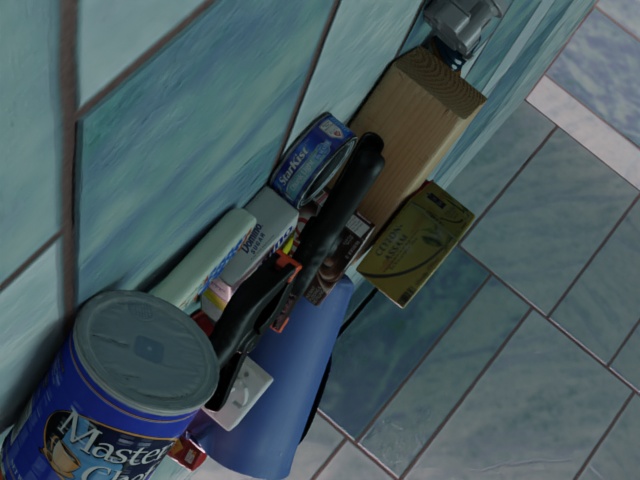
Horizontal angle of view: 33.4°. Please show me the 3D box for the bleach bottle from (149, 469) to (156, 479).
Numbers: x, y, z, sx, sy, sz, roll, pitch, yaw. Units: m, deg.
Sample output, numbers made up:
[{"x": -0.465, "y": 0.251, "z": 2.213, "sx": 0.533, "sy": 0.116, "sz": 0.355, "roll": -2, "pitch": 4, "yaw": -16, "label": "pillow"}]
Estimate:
[{"x": -0.187, "y": 0.202, "z": 1.005, "sx": 0.251, "sy": 0.068, "sz": 0.103, "roll": -53, "pitch": -145, "yaw": 16, "label": "bleach bottle"}]

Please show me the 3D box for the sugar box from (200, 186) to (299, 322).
[{"x": -0.068, "y": 0.023, "z": 0.991, "sx": 0.093, "sy": 0.048, "sz": 0.176, "roll": -48, "pitch": 175, "yaw": -16, "label": "sugar box"}]

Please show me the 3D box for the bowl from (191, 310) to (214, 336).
[{"x": -0.150, "y": 0.148, "z": 1.110, "sx": 0.162, "sy": 0.055, "sz": 0.162, "roll": -50, "pitch": 174, "yaw": -7, "label": "bowl"}]

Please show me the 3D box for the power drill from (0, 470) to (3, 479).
[{"x": -0.230, "y": 0.210, "z": 0.912, "sx": 0.188, "sy": 0.057, "sz": 0.184, "roll": -56, "pitch": 169, "yaw": 28, "label": "power drill"}]

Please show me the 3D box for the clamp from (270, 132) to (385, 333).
[{"x": 0.005, "y": -0.010, "z": 0.994, "sx": 0.210, "sy": 0.036, "sz": 0.164, "roll": -59, "pitch": -178, "yaw": 18, "label": "clamp"}]

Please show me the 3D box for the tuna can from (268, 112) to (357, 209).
[{"x": -0.006, "y": -0.069, "z": 0.940, "sx": 0.086, "sy": 0.034, "sz": 0.086, "roll": -49, "pitch": 174, "yaw": -7, "label": "tuna can"}]

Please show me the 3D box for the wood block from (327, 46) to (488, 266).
[{"x": 0.068, "y": -0.086, "z": 1.100, "sx": 0.206, "sy": 0.091, "sz": 0.090, "roll": -53, "pitch": 174, "yaw": 32, "label": "wood block"}]

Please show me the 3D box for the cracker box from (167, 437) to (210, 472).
[{"x": -0.118, "y": 0.183, "z": 1.394, "sx": 0.164, "sy": 0.072, "sz": 0.213, "roll": -63, "pitch": 169, "yaw": 18, "label": "cracker box"}]

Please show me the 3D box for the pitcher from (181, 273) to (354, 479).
[{"x": -0.047, "y": 0.138, "z": 1.213, "sx": 0.149, "sy": 0.145, "sz": 0.243, "roll": -112, "pitch": -136, "yaw": -83, "label": "pitcher"}]

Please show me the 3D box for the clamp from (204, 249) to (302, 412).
[{"x": -0.078, "y": 0.086, "z": 0.921, "sx": 0.171, "sy": 0.039, "sz": 0.120, "roll": -61, "pitch": 168, "yaw": 12, "label": "clamp"}]

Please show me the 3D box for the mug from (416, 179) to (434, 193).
[{"x": 0.097, "y": -0.077, "z": 1.401, "sx": 0.117, "sy": 0.081, "sz": 0.093, "roll": -50, "pitch": 174, "yaw": -4, "label": "mug"}]

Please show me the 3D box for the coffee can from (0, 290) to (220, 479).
[{"x": -0.146, "y": 0.118, "z": 0.732, "sx": 0.140, "sy": 0.103, "sz": 0.102, "roll": -54, "pitch": 173, "yaw": 31, "label": "coffee can"}]

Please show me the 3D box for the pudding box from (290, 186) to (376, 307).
[{"x": -0.007, "y": 0.001, "z": 1.094, "sx": 0.114, "sy": 0.090, "sz": 0.039, "roll": -56, "pitch": 173, "yaw": 38, "label": "pudding box"}]
